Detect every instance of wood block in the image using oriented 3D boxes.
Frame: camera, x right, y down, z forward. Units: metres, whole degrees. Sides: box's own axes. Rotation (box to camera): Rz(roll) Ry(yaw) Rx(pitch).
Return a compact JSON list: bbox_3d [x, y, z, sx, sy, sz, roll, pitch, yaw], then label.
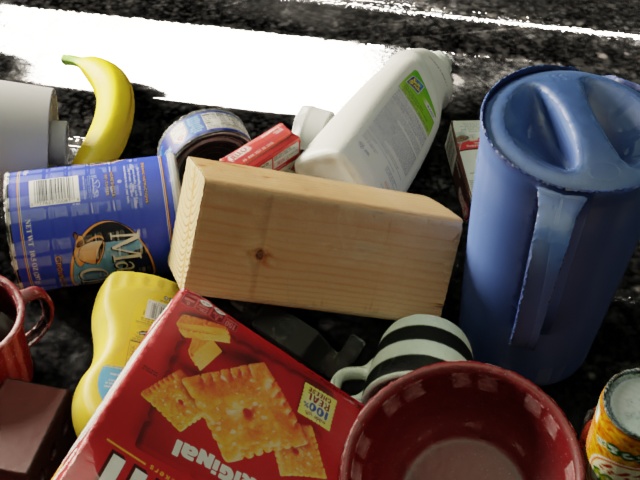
[{"bbox_3d":[-0.005,0.001,0.840,0.205,0.091,0.090,9,13,-17],"label":"wood block"}]

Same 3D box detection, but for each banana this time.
[{"bbox_3d":[-0.215,-0.122,1.047,0.069,0.037,0.198,-18,47,3],"label":"banana"}]

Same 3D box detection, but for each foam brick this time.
[{"bbox_3d":[-0.216,0.148,0.774,0.051,0.053,0.078,11,47,8],"label":"foam brick"}]

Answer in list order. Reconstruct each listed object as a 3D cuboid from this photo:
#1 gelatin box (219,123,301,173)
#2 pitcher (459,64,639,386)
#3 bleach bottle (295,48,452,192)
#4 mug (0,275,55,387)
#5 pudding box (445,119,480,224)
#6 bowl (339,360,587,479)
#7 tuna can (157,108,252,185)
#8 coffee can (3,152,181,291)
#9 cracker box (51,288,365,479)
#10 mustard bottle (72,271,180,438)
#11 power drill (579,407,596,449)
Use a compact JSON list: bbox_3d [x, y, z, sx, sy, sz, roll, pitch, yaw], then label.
[{"bbox_3d":[-0.053,-0.050,0.943,0.073,0.089,0.030,-35,57,-30],"label":"gelatin box"},{"bbox_3d":[0.167,0.007,0.790,0.149,0.243,0.145,-21,50,-20],"label":"pitcher"},{"bbox_3d":[0.070,-0.105,1.007,0.068,0.102,0.250,-12,26,38],"label":"bleach bottle"},{"bbox_3d":[-0.257,0.078,0.820,0.117,0.081,0.093,-34,56,-29],"label":"mug"},{"bbox_3d":[0.172,-0.067,1.003,0.090,0.039,0.113,-2,48,-5],"label":"pudding box"},{"bbox_3d":[0.096,0.166,0.719,0.162,0.055,0.162,-5,59,8],"label":"bowl"},{"bbox_3d":[-0.102,-0.076,0.969,0.086,0.086,0.034,-15,50,-16],"label":"tuna can"},{"bbox_3d":[-0.185,-0.015,0.896,0.140,0.103,0.103,-7,47,-9],"label":"coffee can"},{"bbox_3d":[-0.074,0.150,0.700,0.164,0.072,0.213,35,37,-6],"label":"cracker box"},{"bbox_3d":[-0.133,0.117,0.796,0.096,0.058,0.191,24,43,-21],"label":"mustard bottle"},{"bbox_3d":[0.233,0.210,0.727,0.184,0.057,0.187,15,48,13],"label":"power drill"}]
